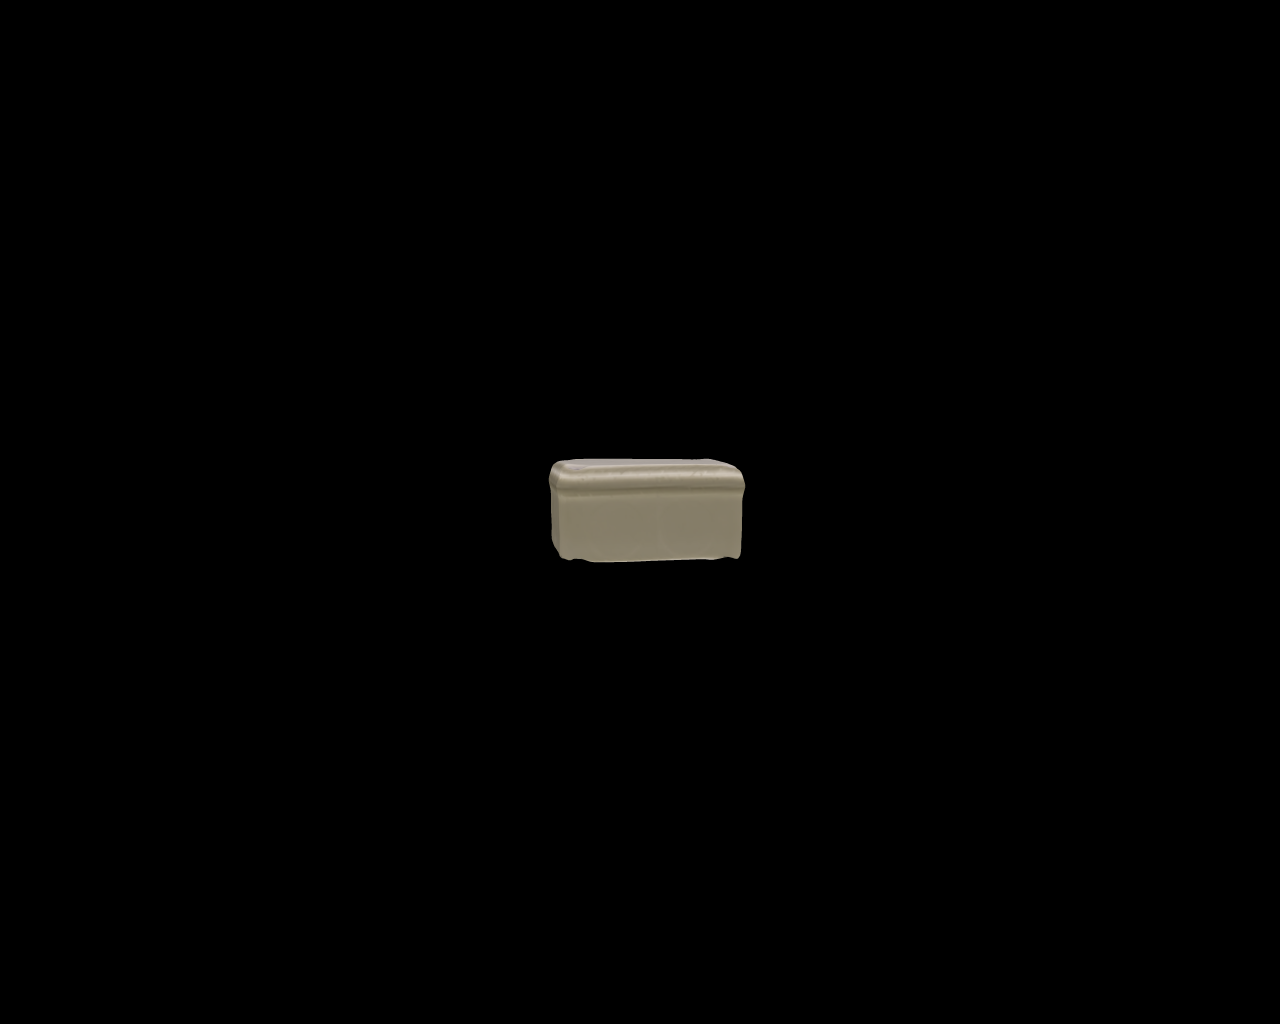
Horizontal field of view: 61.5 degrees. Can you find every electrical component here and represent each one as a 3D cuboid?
[{"bbox_3d":[0.001,-0.003,0.650,0.109,0.056,0.109,-1,5,-7],"label":"electrical component"}]
